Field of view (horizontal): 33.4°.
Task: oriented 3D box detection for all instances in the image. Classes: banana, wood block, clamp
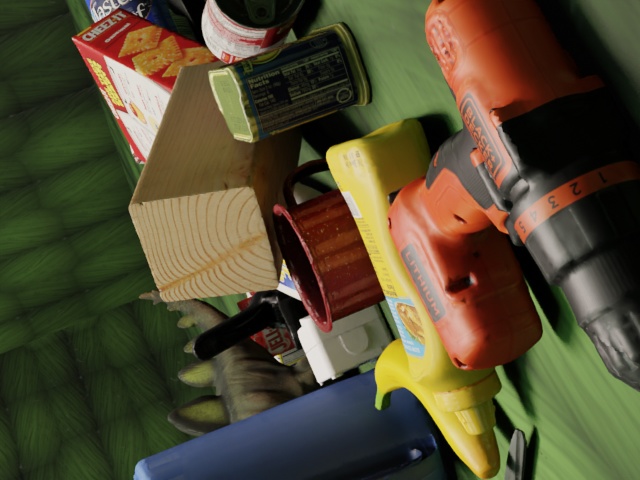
[{"bbox_3d":[0.079,0.108,0.760,0.198,0.037,0.069,-160,55,-73],"label":"banana"},{"bbox_3d":[-0.072,-0.055,0.821,0.206,0.091,0.090,-84,-16,-54],"label":"wood block"},{"bbox_3d":[-0.133,-0.251,1.066,0.210,0.036,0.164,41,150,58],"label":"clamp"},{"bbox_3d":[-0.035,0.070,1.043,0.120,0.171,0.039,0,115,31],"label":"clamp"}]

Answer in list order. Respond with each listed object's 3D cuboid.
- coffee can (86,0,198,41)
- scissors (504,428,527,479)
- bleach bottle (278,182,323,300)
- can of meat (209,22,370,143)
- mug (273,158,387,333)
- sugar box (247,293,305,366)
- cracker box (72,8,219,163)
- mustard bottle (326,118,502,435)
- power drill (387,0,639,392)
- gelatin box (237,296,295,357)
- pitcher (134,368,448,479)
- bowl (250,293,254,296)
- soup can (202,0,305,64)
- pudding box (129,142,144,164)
[{"bbox_3d":[-0.201,-0.246,1.217,0.103,0.102,0.140,120,127,-75],"label":"coffee can"},{"bbox_3d":[0.137,0.194,0.717,0.096,0.016,0.202,62,167,21],"label":"scissors"},{"bbox_3d":[-0.006,0.001,0.890,0.251,0.068,0.102,-162,66,-69],"label":"bleach bottle"},{"bbox_3d":[-0.024,-0.105,0.728,0.102,0.084,0.057,-154,43,-74],"label":"can of meat"},{"bbox_3d":[0.018,-0.005,0.725,0.093,0.081,0.117,93,153,-64],"label":"mug"},{"bbox_3d":[-0.055,0.095,1.324,0.093,0.048,0.176,56,167,45],"label":"sugar box"},{"bbox_3d":[-0.141,-0.130,1.073,0.214,0.072,0.164,32,153,44],"label":"cracker box"},{"bbox_3d":[0.063,0.026,0.634,0.096,0.058,0.191,-164,52,-82],"label":"mustard bottle"},{"bbox_3d":[0.090,-0.001,0.479,0.188,0.057,0.184,106,144,-67],"label":"power drill"},{"bbox_3d":[-0.051,0.096,1.235,0.089,0.073,0.030,80,163,-44],"label":"gelatin box"},{"bbox_3d":[-0.022,0.198,0.879,0.149,0.242,0.145,93,155,-49],"label":"pitcher"},{"bbox_3d":[-0.071,-0.013,1.171,0.162,0.055,0.162,158,90,-78],"label":"bowl"},{"bbox_3d":[-0.050,-0.169,0.766,0.102,0.068,0.068,145,102,-78],"label":"soup can"},{"bbox_3d":[-0.165,-0.124,1.252,0.090,0.113,0.039,178,73,-77],"label":"pudding box"}]
